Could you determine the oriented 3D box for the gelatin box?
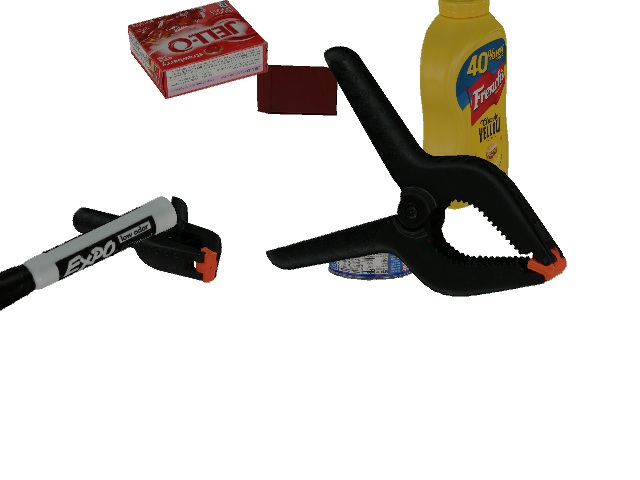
[{"bbox_3d":[-0.095,-0.150,0.830,0.089,0.030,0.073,-20,46,-20],"label":"gelatin box"}]

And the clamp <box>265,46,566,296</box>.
[{"bbox_3d":[0.065,-0.032,0.711,0.210,0.165,0.036,19,19,26],"label":"clamp"}]

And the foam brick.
[{"bbox_3d":[-0.025,-0.162,1.152,0.078,0.051,0.053,-1,12,-19],"label":"foam brick"}]

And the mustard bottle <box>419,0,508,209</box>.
[{"bbox_3d":[0.121,-0.129,0.895,0.058,0.192,0.096,17,33,38],"label":"mustard bottle"}]

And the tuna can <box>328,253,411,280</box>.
[{"bbox_3d":[0.051,0.013,1.067,0.086,0.034,0.086,0,12,0],"label":"tuna can"}]

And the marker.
[{"bbox_3d":[-0.131,0.007,0.582,0.120,0.020,0.020,-29,17,-35],"label":"marker"}]

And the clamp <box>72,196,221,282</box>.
[{"bbox_3d":[-0.141,-0.005,1.011,0.172,0.039,0.120,26,34,38],"label":"clamp"}]
